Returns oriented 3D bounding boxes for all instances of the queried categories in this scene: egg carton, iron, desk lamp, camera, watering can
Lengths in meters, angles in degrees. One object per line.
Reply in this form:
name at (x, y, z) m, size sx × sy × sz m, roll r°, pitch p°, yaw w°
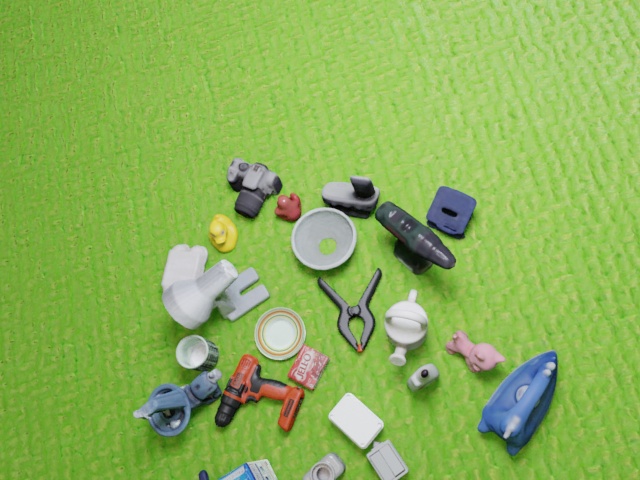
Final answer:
egg carton at (-0.353, 0.085, 1.502) m, size 0.107 × 0.069 × 0.150 m, roll 5°, pitch 73°, yaw 10°
iron at (0.458, 0.339, 1.255) m, size 0.118 × 0.141 × 0.258 m, roll 34°, pitch 80°, yaw 18°
desk lamp at (-0.253, 0.129, 1.395) m, size 0.203 × 0.214 × 0.117 m, roll -34°, pitch 70°, yaw -3°
camera at (-0.193, -0.138, 1.534) m, size 0.143 × 0.101 × 0.137 m, roll 20°, pitch 76°, yaw 15°
watering can at (0.198, 0.199, 1.313) m, size 0.101 × 0.194 × 0.173 m, roll -9°, pitch 71°, yaw 6°

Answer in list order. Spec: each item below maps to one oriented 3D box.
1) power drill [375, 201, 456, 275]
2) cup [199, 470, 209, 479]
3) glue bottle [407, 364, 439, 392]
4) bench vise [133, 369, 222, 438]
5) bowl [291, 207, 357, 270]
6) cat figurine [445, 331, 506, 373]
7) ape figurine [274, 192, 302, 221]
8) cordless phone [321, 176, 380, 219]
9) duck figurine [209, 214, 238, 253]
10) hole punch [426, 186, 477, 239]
power drill at (0.228, 0.010, 1.363) m, size 0.076 × 0.208 × 0.229 m, roll -45°, pitch 71°, yaw -7°
cup at (-0.248, 0.585, 1.308) m, size 0.091 × 0.095 × 0.117 m, roll -17°, pitch 70°, yaw 3°
glue bottle at (0.232, 0.306, 1.284) m, size 0.078 × 0.173 × 0.037 m, roll -34°, pitch 70°, yaw -3°
bench vise at (-0.335, 0.363, 1.328) m, size 0.121 × 0.220 × 0.207 m, roll 33°, pitch 80°, yaw 17°
bowl at (0.013, 0.005, 1.469) m, size 0.167 × 0.075 × 0.167 m, roll -3°, pitch 72°, yaw 8°
cat figurine at (0.354, 0.256, 1.311) m, size 0.127 × 0.118 × 0.067 m, roll 36°, pitch 81°, yaw 18°
ape figurine at (-0.087, -0.092, 1.507) m, size 0.078 × 0.092 × 0.076 m, roll -26°, pitch 70°, yaw 0°
cordless phone at (0.073, -0.131, 1.446) m, size 0.147 × 0.185 × 0.094 m, roll 5°, pitch 73°, yaw 11°
duck figurine at (-0.265, -0.026, 1.516) m, size 0.077 × 0.086 × 0.104 m, roll -17°, pitch 70°, yaw 3°
hole punch at (0.329, -0.068, 1.436) m, size 0.108 × 0.091 × 0.101 m, roll 25°, pitch 77°, yaw 16°
